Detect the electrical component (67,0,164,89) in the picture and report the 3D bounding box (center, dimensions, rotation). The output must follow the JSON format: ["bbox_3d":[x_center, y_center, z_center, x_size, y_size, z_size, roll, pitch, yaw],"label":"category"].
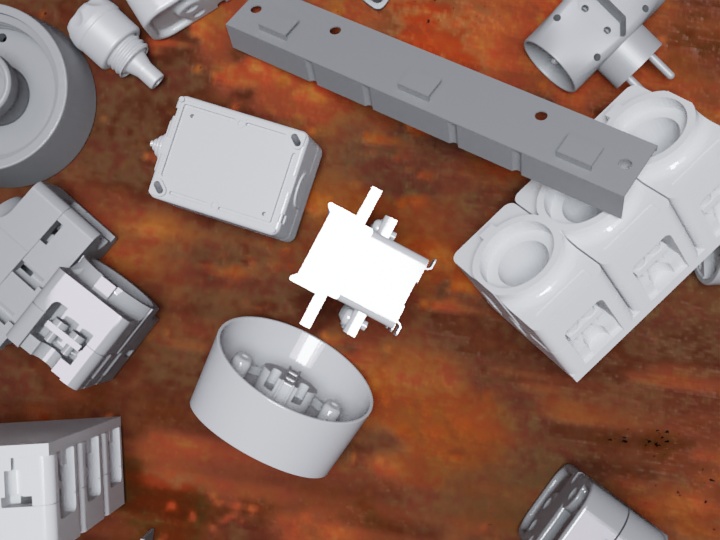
[{"bbox_3d":[-0.145,-0.134,0.653,0.061,0.035,0.035,42,89,-2],"label":"electrical component"}]

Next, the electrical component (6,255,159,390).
[{"bbox_3d":[-0.155,0.029,0.620,0.050,0.089,0.055,38,89,1],"label":"electrical component"}]

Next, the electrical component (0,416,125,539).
[{"bbox_3d":[-0.190,0.120,0.588,0.089,0.150,0.061,-3,87,0],"label":"electrical component"}]

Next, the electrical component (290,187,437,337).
[{"bbox_3d":[0.000,0.000,0.604,0.063,0.121,0.078,28,89,-2],"label":"electrical component"}]

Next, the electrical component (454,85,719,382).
[{"bbox_3d":[0.138,-0.026,0.611,0.150,0.089,0.061,-44,130,-1],"label":"electrical component"}]

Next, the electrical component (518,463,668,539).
[{"bbox_3d":[0.134,0.154,0.612,0.059,0.095,0.053,36,89,1],"label":"electrical component"}]

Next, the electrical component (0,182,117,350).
[{"bbox_3d":[-0.200,-0.005,0.641,0.056,0.050,0.089,41,90,1],"label":"electrical component"}]

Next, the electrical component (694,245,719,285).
[{"bbox_3d":[0.229,-0.018,0.636,0.047,0.055,0.055,2,89,-3],"label":"electrical component"}]

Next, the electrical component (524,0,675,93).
[{"bbox_3d":[0.153,-0.136,0.645,0.079,0.043,0.077,45,89,1],"label":"electrical component"}]

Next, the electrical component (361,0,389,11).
[{"bbox_3d":[0.003,-0.221,0.646,0.100,0.048,0.099,37,89,1],"label":"electrical component"}]

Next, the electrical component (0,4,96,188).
[{"bbox_3d":[-0.218,-0.106,0.639,0.108,0.060,0.108,0,88,1],"label":"electrical component"}]

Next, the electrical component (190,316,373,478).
[{"bbox_3d":[-0.045,0.073,0.617,0.099,0.099,0.064,29,95,1],"label":"electrical component"}]

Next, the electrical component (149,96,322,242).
[{"bbox_3d":[-0.078,-0.060,0.640,0.096,0.061,0.061,18,89,9],"label":"electrical component"}]

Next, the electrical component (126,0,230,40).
[{"bbox_3d":[-0.101,-0.190,0.644,0.095,0.053,0.059,-32,88,0],"label":"electrical component"}]
